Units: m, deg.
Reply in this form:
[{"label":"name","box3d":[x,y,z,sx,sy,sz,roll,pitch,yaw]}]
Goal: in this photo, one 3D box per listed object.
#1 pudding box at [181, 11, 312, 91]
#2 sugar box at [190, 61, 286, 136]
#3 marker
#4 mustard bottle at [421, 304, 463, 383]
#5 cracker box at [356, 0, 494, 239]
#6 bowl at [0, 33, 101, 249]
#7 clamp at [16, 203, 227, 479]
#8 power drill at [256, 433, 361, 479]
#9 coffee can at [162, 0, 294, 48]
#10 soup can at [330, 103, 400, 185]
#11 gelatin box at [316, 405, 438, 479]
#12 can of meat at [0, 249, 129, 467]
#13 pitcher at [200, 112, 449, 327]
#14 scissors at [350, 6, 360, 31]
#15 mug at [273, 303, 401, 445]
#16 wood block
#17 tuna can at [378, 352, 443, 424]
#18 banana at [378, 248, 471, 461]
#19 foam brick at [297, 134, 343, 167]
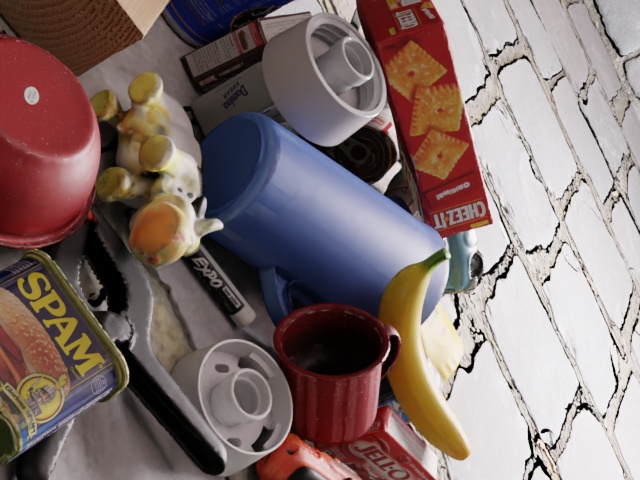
[{"label":"pudding box","box3d":[-0.062,-0.178,0.996,0.039,0.090,0.113,65,28,-6]},{"label":"sugar box","box3d":[-0.037,-0.140,1.007,0.176,0.093,0.048,-22,86,-63]},{"label":"marker","box3d":[-0.093,0.022,0.870,0.121,0.020,0.020,55,30,-22]},{"label":"mustard bottle","box3d":[0.080,0.056,1.105,0.191,0.058,0.096,60,34,-13]},{"label":"cracker box","box3d":[0.099,-0.132,1.041,0.164,0.072,0.213,-100,173,-60]},{"label":"bowl","box3d":[-0.199,-0.078,0.690,0.162,0.055,0.162,31,41,-32]},{"label":"clamp","box3d":[-0.139,0.072,0.727,0.164,0.036,0.210,17,52,-46]},{"label":"power drill","box3d":[0.045,0.238,0.815,0.184,0.057,0.188,39,-1,-28]},{"label":"coffee can","box3d":[-0.072,-0.251,0.978,0.102,0.140,0.103,40,38,-41]},{"label":"soup can","box3d":[0.060,-0.108,1.181,0.068,0.069,0.102,62,28,-10]},{"label":"gelatin box","box3d":[0.051,0.188,0.942,0.089,0.073,0.030,48,35,-33]},{"label":"can of meat","box3d":[-0.177,0.068,0.620,0.083,0.058,0.102,-33,85,-45]},{"label":"pitcher","box3d":[-0.006,0.001,0.934,0.242,0.145,0.149,34,16,-40]},{"label":"scissors","box3d":[0.016,-0.196,1.028,0.096,0.016,0.201,40,36,-37]},{"label":"mug","box3d":[0.017,0.107,0.874,0.117,0.093,0.081,-23,133,-31]},{"label":"wood block","box3d":[-0.166,-0.224,0.849,0.090,0.090,0.206,53,30,-25]},{"label":"tuna can","box3d":[0.070,0.139,0.999,0.033,0.086,0.086,56,30,-17]},{"label":"banana","box3d":[0.086,0.103,0.923,0.037,0.070,0.198,-38,124,-56]},{"label":"foam brick","box3d":[-0.013,-0.056,1.032,0.078,0.051,0.053,38,39,-43]}]
